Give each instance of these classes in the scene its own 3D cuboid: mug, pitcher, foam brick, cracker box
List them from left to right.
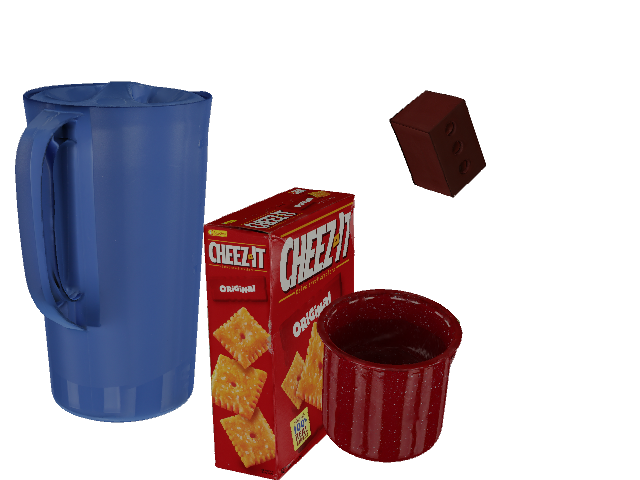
[{"bbox_3d":[-0.152,0.008,0.782,0.149,0.243,0.145,-4,16,-23],"label":"pitcher"},{"bbox_3d":[-0.028,0.075,0.930,0.072,0.214,0.164,7,16,25],"label":"cracker box"},{"bbox_3d":[0.051,0.086,0.708,0.093,0.081,0.117,26,36,36],"label":"mug"},{"bbox_3d":[0.108,-0.090,0.980,0.053,0.078,0.051,-42,38,-21],"label":"foam brick"}]

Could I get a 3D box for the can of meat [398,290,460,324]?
[{"bbox_3d":[0.106,0.119,1.229,0.102,0.084,0.057,27,34,37],"label":"can of meat"}]
